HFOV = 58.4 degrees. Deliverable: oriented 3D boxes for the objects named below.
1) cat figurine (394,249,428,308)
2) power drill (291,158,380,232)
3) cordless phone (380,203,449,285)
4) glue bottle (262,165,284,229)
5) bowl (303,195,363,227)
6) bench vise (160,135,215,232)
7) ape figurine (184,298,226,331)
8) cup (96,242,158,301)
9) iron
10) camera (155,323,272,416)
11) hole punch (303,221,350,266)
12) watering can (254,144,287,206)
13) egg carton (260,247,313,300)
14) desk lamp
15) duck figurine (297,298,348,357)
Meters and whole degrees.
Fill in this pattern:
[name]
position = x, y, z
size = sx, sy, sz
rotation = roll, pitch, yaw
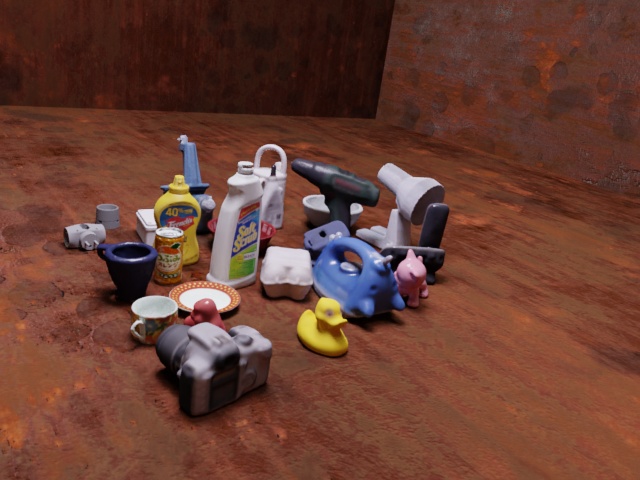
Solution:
[cat figurine]
position = 0.192, 0.073, 1.193
size = 0.067, 0.118, 0.128
rotation = 16, 21, 20
[power drill]
position = 0.028, -0.086, 1.431
size = 0.229, 0.208, 0.075
rotation = 10, 20, 4
[cordless phone]
position = 0.218, -0.001, 1.308
size = 0.148, 0.185, 0.094
rotation = 3, 20, -14
[glue bottle]
position = -0.127, -0.111, 1.488
size = 0.078, 0.173, 0.037
rotation = -9, 26, -40
[bowl]
position = 0.031, -0.067, 1.576
size = 0.167, 0.075, 0.167
rotation = 7, 20, -2
[bench vise]
position = -0.310, -0.140, 1.427
size = 0.206, 0.220, 0.122
rotation = 20, 23, 30
[ape figurine]
position = -0.185, 0.134, 0.911
size = 0.076, 0.092, 0.077
rotation = 3, 20, -13
[cup]
position = -0.357, 0.058, 1.046
size = 0.117, 0.095, 0.092
rotation = 13, 20, 13
[iron]
position = 0.060, 0.055, 1.154
size = 0.119, 0.141, 0.257
rotation = -6, 24, -34
[camera]
position = -0.161, 0.162, 0.831
size = 0.136, 0.101, 0.144
rotation = 23, 25, 36
[hole punch]
position = 0.012, 0.005, 1.348
size = 0.101, 0.091, 0.108
rotation = 2, 21, -17
[watering can]
position = -0.145, -0.179, 1.637
size = 0.101, 0.194, 0.172
rotation = 5, 20, -7
[egg carton]
position = -0.069, 0.065, 1.182
size = 0.107, 0.069, 0.150
rotation = 6, 20, -6
[desk lamp]
position = 0.205, -0.079, 1.475
size = 0.118, 0.213, 0.202
rotation = -11, 27, -42
[duck figurine]
position = 0.008, 0.140, 0.983
size = 0.078, 0.086, 0.104
rotation = -10, 27, -41
